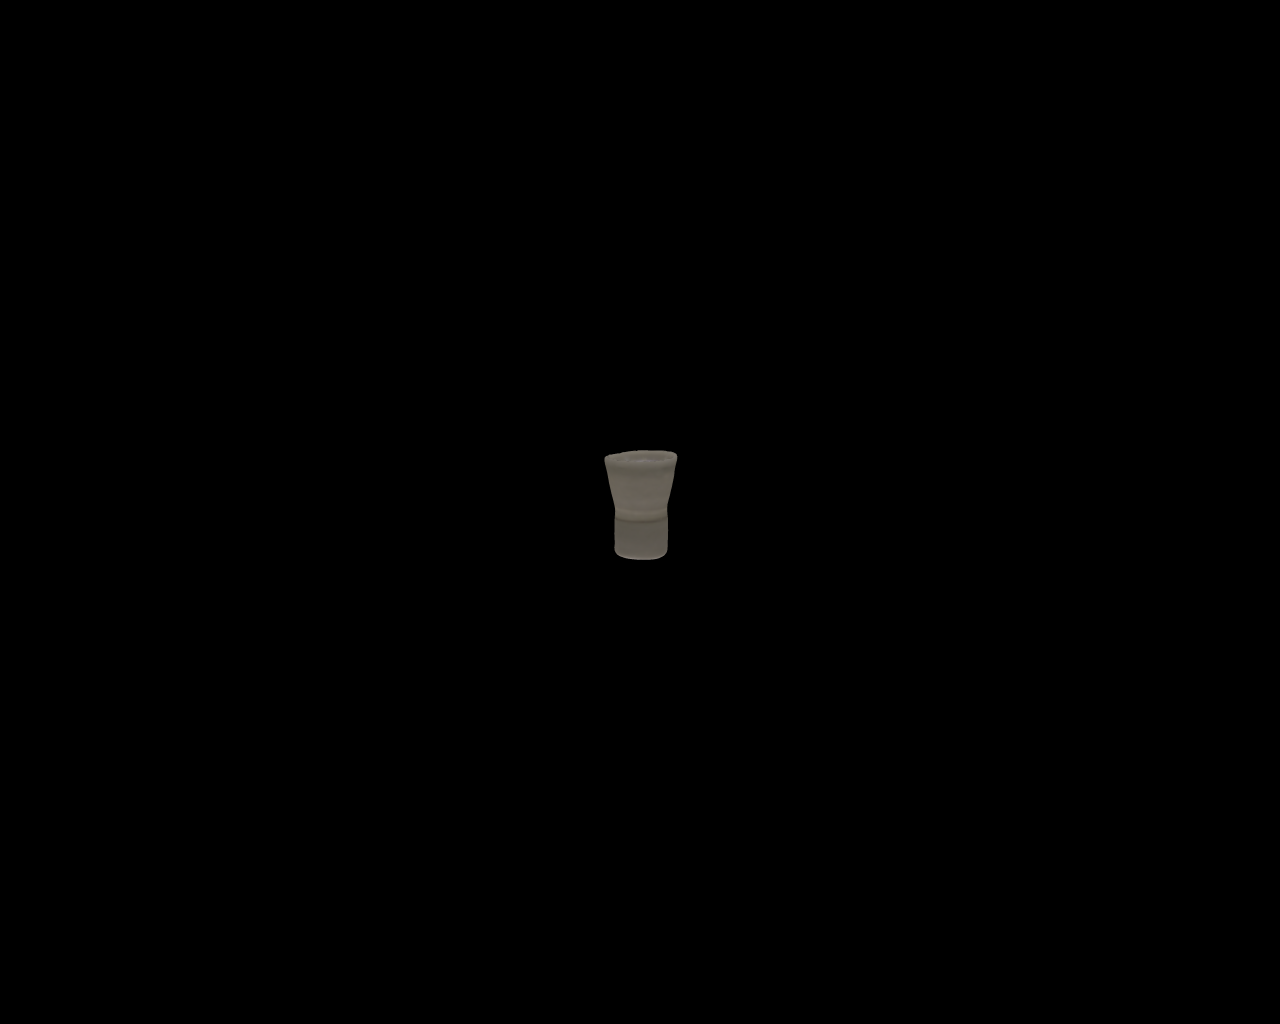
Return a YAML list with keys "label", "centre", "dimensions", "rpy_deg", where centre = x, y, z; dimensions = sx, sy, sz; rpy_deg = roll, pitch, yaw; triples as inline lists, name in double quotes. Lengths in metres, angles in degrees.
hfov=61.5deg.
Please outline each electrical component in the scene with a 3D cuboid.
- label: "electrical component"
  centre: [0.001, -0.003, 0.650]
  dimensions: [0.044, 0.065, 0.044]
  rpy_deg: [0, 12, 0]
